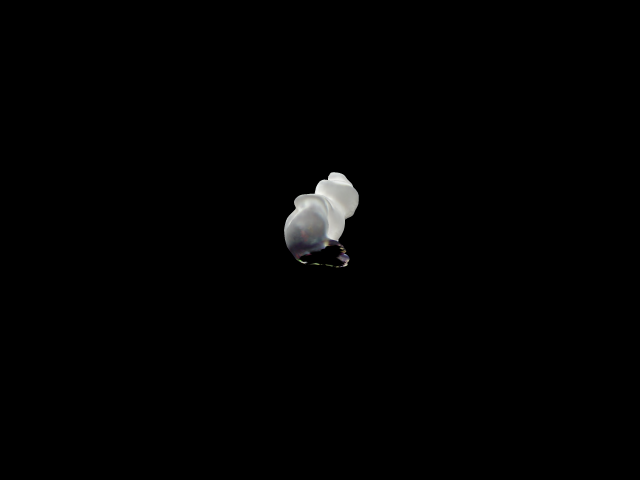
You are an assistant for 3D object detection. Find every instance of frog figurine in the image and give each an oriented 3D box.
[{"bbox_3d":[0.003,-0.043,0.850,0.122,0.162,0.135,-12,-26,25],"label":"frog figurine"}]
